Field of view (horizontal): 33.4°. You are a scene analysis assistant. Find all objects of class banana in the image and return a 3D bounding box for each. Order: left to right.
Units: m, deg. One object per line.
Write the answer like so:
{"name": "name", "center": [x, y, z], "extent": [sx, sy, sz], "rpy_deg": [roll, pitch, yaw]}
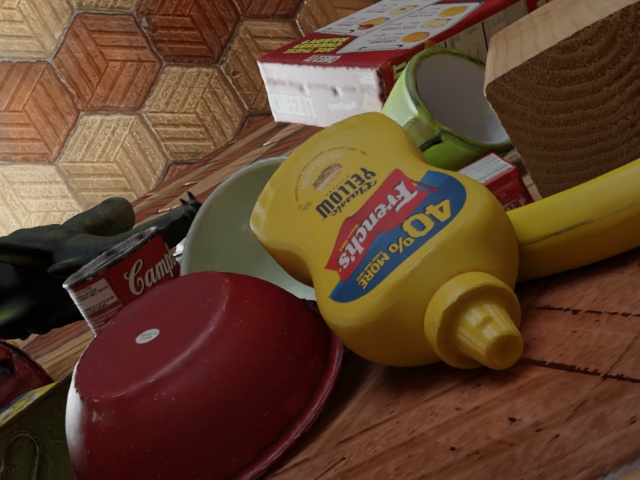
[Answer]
{"name": "banana", "center": [0.119, -0.009, 0.506], "extent": [0.198, 0.037, 0.069], "rpy_deg": [-23, 6, 38]}

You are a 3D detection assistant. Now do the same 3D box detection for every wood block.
{"name": "wood block", "center": [0.156, -0.090, 0.629], "extent": [0.090, 0.091, 0.206], "rpy_deg": [-28, 11, 17]}

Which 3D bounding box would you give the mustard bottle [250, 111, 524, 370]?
{"name": "mustard bottle", "center": [0.038, 0.006, 0.501], "extent": [0.096, 0.058, 0.192], "rpy_deg": [-40, 33, -2]}

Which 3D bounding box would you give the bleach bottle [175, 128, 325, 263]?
{"name": "bleach bottle", "center": [-0.039, -0.031, 0.991], "extent": [0.250, 0.068, 0.103], "rpy_deg": [-35, 17, -4]}

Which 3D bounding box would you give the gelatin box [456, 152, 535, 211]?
{"name": "gelatin box", "center": [0.089, -0.021, 0.664], "extent": [0.073, 0.030, 0.089], "rpy_deg": [-29, 10, 5]}

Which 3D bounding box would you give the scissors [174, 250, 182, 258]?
{"name": "scissors", "center": [-0.082, -0.004, 0.896], "extent": [0.096, 0.016, 0.202], "rpy_deg": [-25, 3, -15]}

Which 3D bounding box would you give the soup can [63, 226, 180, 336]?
{"name": "soup can", "center": [-0.104, 0.052, 0.667], "extent": [0.068, 0.102, 0.068], "rpy_deg": [-30, 10, 6]}

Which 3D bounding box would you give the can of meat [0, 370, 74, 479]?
{"name": "can of meat", "center": [-0.175, 0.127, 0.643], "extent": [0.084, 0.057, 0.101], "rpy_deg": [-22, 13, 49]}

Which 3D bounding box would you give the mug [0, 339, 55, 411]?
{"name": "mug", "center": [-0.228, 0.118, 0.714], "extent": [0.081, 0.093, 0.117], "rpy_deg": [-48, -13, -44]}

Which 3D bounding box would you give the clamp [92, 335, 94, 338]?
{"name": "clamp", "center": [-0.116, 0.047, 0.892], "extent": [0.171, 0.039, 0.120], "rpy_deg": [-36, -1, -1]}

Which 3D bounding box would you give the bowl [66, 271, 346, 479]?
{"name": "bowl", "center": [-0.070, 0.065, 0.532], "extent": [0.162, 0.055, 0.162], "rpy_deg": [-26, 26, 14]}

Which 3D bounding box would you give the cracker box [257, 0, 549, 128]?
{"name": "cracker box", "center": [0.079, -0.166, 0.955], "extent": [0.213, 0.072, 0.164], "rpy_deg": [-32, 28, -31]}
